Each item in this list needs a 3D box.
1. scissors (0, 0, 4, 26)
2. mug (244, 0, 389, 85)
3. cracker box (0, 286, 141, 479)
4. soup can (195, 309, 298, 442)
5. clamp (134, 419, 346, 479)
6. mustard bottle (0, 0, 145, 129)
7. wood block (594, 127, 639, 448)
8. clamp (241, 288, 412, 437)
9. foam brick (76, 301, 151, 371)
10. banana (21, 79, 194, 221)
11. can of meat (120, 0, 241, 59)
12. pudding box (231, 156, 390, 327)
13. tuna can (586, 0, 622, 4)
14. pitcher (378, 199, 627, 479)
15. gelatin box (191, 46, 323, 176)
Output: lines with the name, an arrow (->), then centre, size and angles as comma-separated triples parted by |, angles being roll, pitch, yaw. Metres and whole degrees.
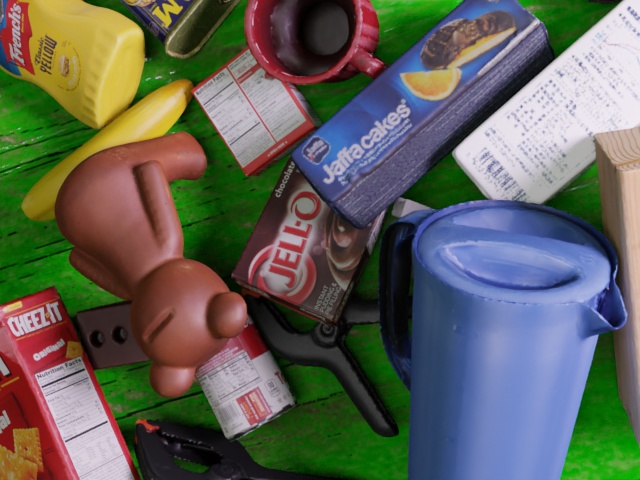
scissors -> -0.259, -0.241, 0.883 | 0.096, 0.016, 0.202 | -45, 42, -1
mug -> 0.008, -0.158, 0.826 | 0.117, 0.081, 0.093 | 34, 103, 13
cracker box -> -0.253, 0.169, 0.916 | 0.164, 0.071, 0.214 | -26, 87, 39
soup can -> -0.071, 0.106, 0.880 | 0.069, 0.068, 0.102 | -31, 85, 17
clamp -> -0.067, 0.200, 0.873 | 0.210, 0.164, 0.036 | 28, 120, 36
mustard bottle -> -0.241, -0.179, 0.912 | 0.192, 0.058, 0.096 | 32, 126, 16
wood block -> 0.247, 0.031, 0.724 | 0.091, 0.090, 0.206 | -8, 110, 7
clamp -> 0.020, 0.066, 0.864 | 0.171, 0.039, 0.120 | 33, 87, 13
foam brick -> -0.160, 0.078, 0.915 | 0.078, 0.051, 0.053 | -12, 91, 18
banana -> -0.188, -0.070, 0.902 | 0.198, 0.069, 0.037 | -34, 115, 16
can of meat -> -0.114, -0.215, 0.875 | 0.084, 0.057, 0.102 | 46, 105, 12
pudding box -> -0.005, 0.001, 0.848 | 0.090, 0.039, 0.113 | 22, 76, 14
tuna can -> 0.211, -0.219, 0.782 | 0.086, 0.033, 0.086 | 2, 95, 17
pitcher -> 0.116, 0.098, 0.760 | 0.145, 0.149, 0.243 | 0, 121, -3
gelatin box -> -0.052, -0.109, 0.877 | 0.073, 0.030, 0.089 | -35, 84, 18
